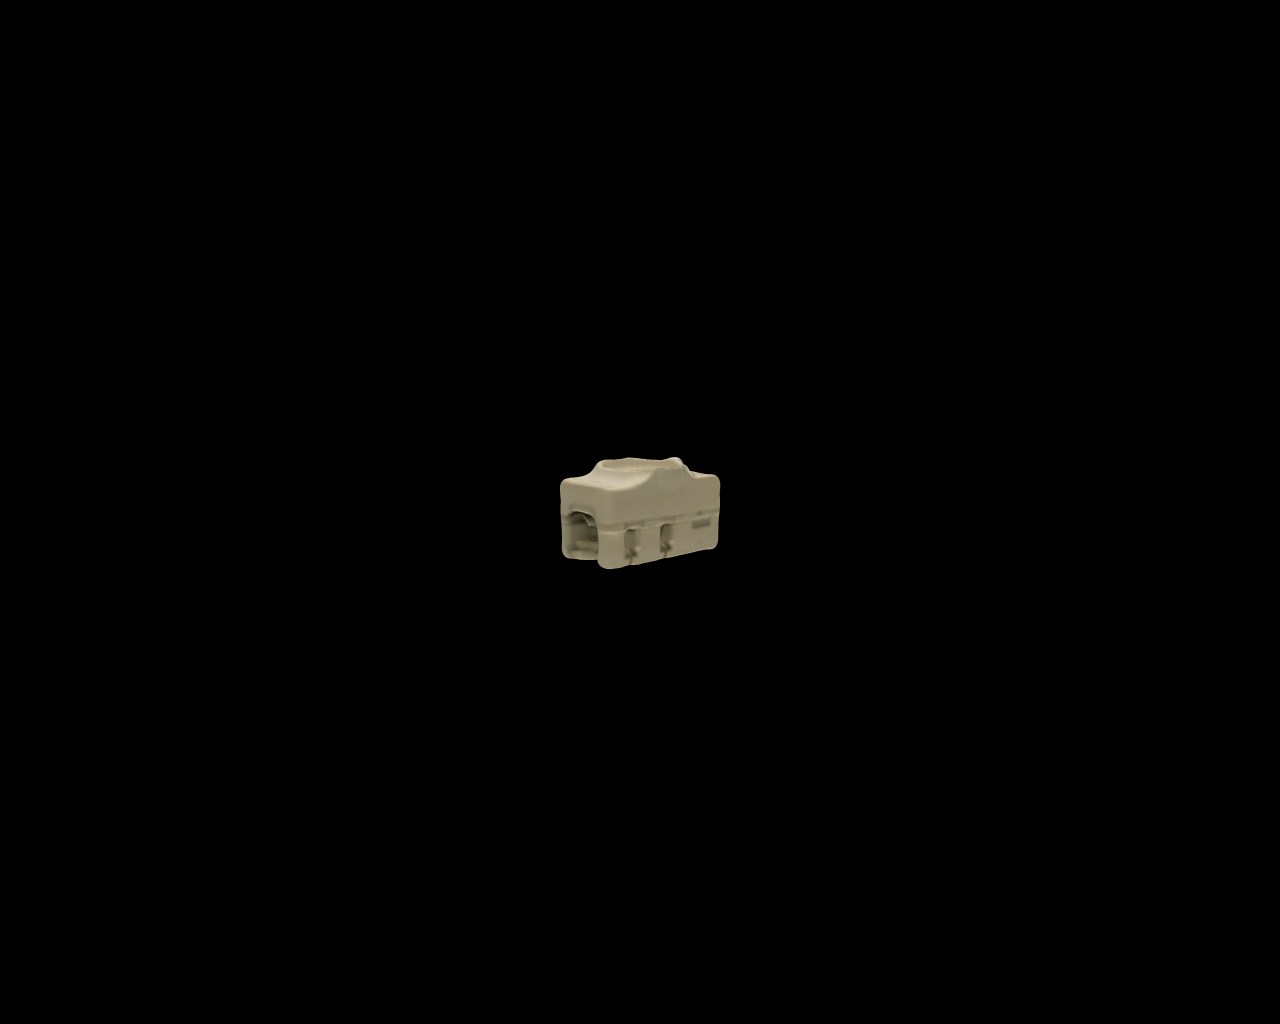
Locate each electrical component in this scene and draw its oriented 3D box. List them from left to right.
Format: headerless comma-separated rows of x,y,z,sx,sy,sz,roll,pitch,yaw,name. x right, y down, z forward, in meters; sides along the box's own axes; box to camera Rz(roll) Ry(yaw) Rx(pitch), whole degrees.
0.001,-0.003,0.650,0.090,0.055,0.050,-8,13,-39,electrical component
